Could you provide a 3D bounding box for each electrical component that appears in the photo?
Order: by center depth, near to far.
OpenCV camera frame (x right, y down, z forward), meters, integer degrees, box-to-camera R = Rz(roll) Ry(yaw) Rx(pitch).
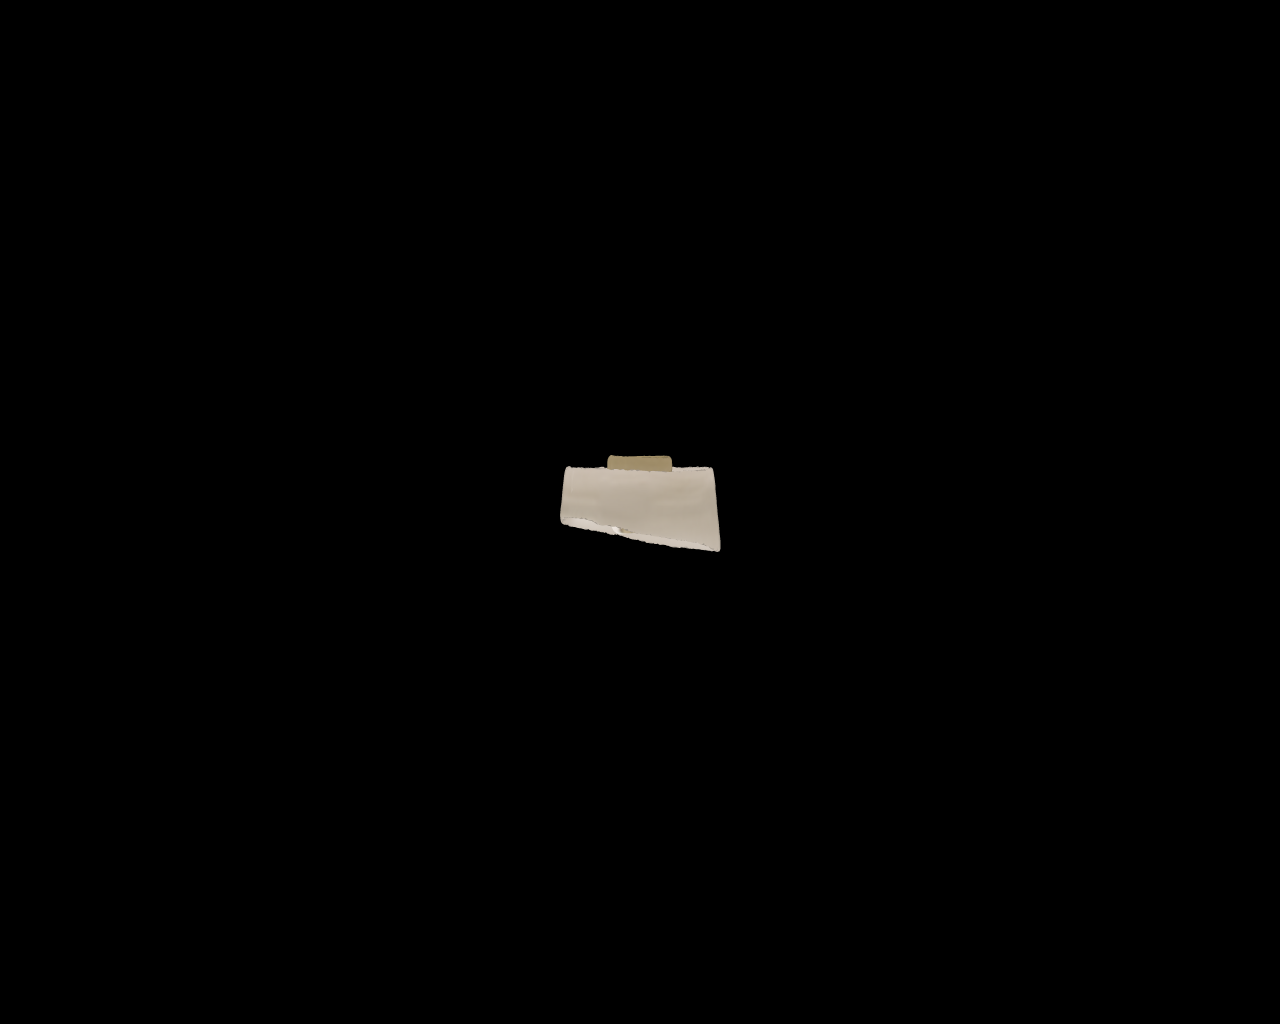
[{"bbox_3d":[0.001,-0.003,0.650,0.099,0.064,0.099,0,4,0],"label":"electrical component"}]
